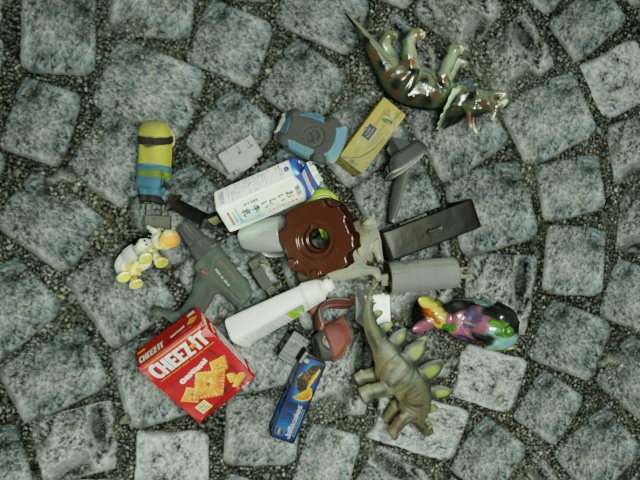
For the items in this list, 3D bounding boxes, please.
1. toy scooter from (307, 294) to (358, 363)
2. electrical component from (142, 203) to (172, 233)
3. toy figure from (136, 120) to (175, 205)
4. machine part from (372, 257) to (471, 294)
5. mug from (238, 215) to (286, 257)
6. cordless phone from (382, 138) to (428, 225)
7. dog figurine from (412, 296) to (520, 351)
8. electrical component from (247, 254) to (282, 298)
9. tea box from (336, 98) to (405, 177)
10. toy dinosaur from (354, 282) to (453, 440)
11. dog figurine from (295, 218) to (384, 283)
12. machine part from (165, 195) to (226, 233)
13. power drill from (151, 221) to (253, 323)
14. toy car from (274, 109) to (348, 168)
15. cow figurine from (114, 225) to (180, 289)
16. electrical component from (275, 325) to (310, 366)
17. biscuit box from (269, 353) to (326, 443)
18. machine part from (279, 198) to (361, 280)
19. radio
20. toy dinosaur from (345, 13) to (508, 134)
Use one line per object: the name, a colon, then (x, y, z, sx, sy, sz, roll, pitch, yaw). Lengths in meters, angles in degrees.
toy scooter: (0.035, 0.185, 1.241, 0.135, 0.075, 0.184, -12, 65, -20)
electrical component: (-0.370, -0.035, 1.217, 0.063, 0.021, 0.094, 2, 92, -8)
toy figure: (-0.363, -0.171, 1.181, 0.082, 0.089, 0.180, 7, 88, -14)
machine part: (0.242, 0.083, 1.277, 0.243, 0.079, 0.079, -4, 92, -7)
mug: (-0.126, -0.004, 1.225, 0.107, 0.109, 0.081, -2, 49, 16)
cordless phone: (0.180, -0.130, 1.227, 0.089, 0.146, 0.184, 12, 87, 0)
dog figurine: (0.324, 0.187, 1.247, 0.219, 0.192, 0.108, 7, 97, -23)
electrical component: (-0.127, 0.083, 1.226, 0.045, 0.078, 0.102, -34, 94, -13)
tea box: (0.112, -0.234, 1.242, 0.068, 0.098, 0.169, 36, 85, -8)
toy dinosaur: (0.176, 0.297, 1.212, 0.198, 0.105, 0.470, -32, 119, 2)
dog figurine: (0.036, 0.030, 1.206, 0.191, 0.121, 0.172, -8, 119, -8)
machine part: (-0.277, -0.057, 1.209, 0.139, 0.084, 0.039, 26, 112, 1)
power drill: (-0.284, 0.101, 1.211, 0.232, 0.086, 0.207, 41, 79, -8)
toy car: (-0.019, -0.225, 1.220, 0.162, 0.103, 0.109, 19, 83, 8)
cow figurine: (-0.380, 0.021, 1.178, 0.167, 0.068, 0.098, -40, 52, 9)
electrical component: (-0.061, 0.245, 1.219, 0.048, 0.119, 0.075, 34, 89, -8)
biscuit box: (-0.053, 0.363, 1.251, 0.063, 0.059, 0.202, 22, 89, -8)
machine part: (-0.002, -0.003, 1.152, 0.180, 0.056, 0.179, 2, 95, 19)
radio: (0.240, -0.023, 1.247, 0.230, 0.131, 0.073, -19, 93, -7)
toy dinosaur: (0.223, -0.372, 1.250, 0.405, 0.131, 0.192, 17, 89, -2)
